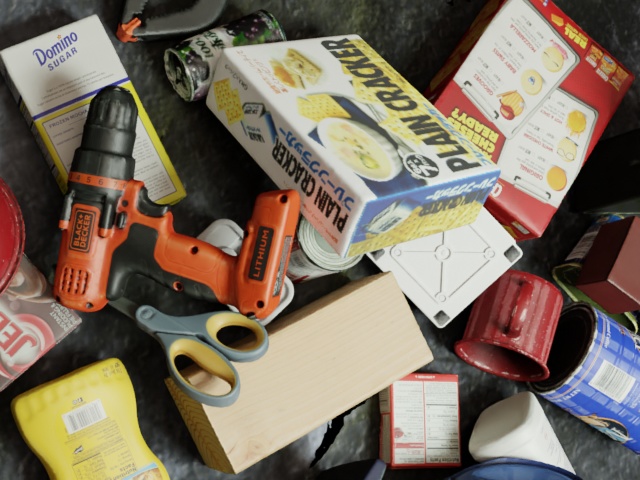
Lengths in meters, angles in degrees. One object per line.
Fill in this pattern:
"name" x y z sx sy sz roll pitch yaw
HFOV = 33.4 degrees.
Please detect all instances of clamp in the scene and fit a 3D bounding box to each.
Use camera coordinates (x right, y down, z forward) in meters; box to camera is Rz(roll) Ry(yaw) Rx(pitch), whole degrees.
"clamp" -0.099 -0.246 0.986 0.164 0.036 0.210 42 72 -12

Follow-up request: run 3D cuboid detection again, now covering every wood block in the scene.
"wood block" -0.018 0.114 0.938 0.205 0.090 0.091 -27 92 -22

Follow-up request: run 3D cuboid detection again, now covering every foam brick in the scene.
"foam brick" 0.293 0.025 1.033 0.053 0.051 0.078 37 67 -14

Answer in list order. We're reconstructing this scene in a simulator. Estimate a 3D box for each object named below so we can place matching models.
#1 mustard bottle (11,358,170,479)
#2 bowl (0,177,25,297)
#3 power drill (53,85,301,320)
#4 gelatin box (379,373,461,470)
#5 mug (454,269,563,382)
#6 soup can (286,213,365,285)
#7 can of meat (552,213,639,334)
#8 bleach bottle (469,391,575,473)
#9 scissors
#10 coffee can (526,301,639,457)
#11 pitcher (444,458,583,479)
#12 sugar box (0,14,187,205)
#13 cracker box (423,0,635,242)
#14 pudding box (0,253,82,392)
"mustard bottle" -0.175 0.201 0.878 0.096 0.058 0.191 -23 91 -24
"bowl" -0.314 -0.008 0.825 0.162 0.055 0.162 2 67 -4
"power drill" -0.114 -0.021 0.853 0.188 0.057 0.184 12 94 9
"gelatin box" 0.093 0.170 1.006 0.073 0.030 0.089 4 78 -21
"mug" 0.184 0.076 1.014 0.093 0.117 0.081 17 68 11
"soup can" -0.006 0.001 0.952 0.068 0.102 0.068 3 81 -21
"can of meat" 0.302 0.034 1.096 0.102 0.058 0.083 46 67 -10
"bleach bottle" 0.234 0.272 1.013 0.068 0.102 0.251 -29 96 21
"scissors" -0.124 0.060 0.889 0.096 0.016 0.202 -32 58 -28
"coffee can" 0.289 0.138 1.050 0.140 0.103 0.102 31 72 -15
"pitcher" 0.174 0.326 0.917 0.145 0.149 0.243 1 108 3
"sugar box" -0.197 -0.095 0.921 0.093 0.048 0.176 -26 89 -21
"cracker box" 0.194 -0.129 1.069 0.164 0.072 0.213 38 71 -12
"pudding box" -0.266 0.055 0.874 0.090 0.039 0.113 -43 98 -20
